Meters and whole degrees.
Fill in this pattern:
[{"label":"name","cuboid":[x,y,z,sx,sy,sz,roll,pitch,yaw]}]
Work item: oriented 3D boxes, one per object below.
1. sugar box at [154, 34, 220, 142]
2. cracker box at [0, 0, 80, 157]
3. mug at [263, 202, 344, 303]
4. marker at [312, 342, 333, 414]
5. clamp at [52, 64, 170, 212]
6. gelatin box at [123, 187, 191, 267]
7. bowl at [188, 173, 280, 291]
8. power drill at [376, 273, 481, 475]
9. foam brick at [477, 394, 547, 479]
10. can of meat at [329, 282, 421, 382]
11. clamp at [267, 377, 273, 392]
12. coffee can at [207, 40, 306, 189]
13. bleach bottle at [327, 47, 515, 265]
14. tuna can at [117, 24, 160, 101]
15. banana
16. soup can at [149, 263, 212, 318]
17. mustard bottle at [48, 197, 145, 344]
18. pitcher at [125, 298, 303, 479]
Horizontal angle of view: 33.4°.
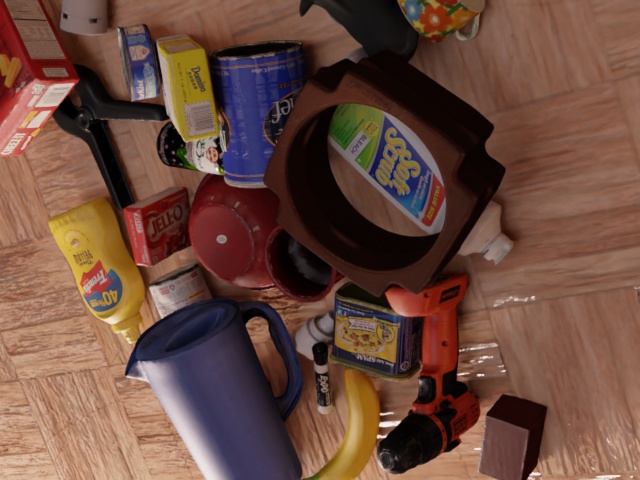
[{"label":"sugar box","cuboid":[-0.146,-0.169,1.157,0.048,0.176,0.093,-11,108,-8]},{"label":"cracker box","cuboid":[-0.402,-0.235,1.321,0.164,0.071,0.214,-40,71,37]},{"label":"mug","cuboid":[-0.008,0.001,1.178,0.093,0.081,0.117,-26,94,38]},{"label":"marker","cuboid":[0.003,0.161,1.249,0.020,0.020,0.121,23,141,24]},{"label":"clamp","cuboid":[-0.281,-0.143,1.327,0.210,0.036,0.165,36,125,19]},{"label":"gelatin box","cuboid":[-0.192,-0.017,1.287,0.030,0.089,0.073,3,110,33]},{"label":"bowl","cuboid":[-0.100,-0.007,1.253,0.162,0.055,0.162,13,115,29]},{"label":"power drill","cuboid":[0.108,0.134,1.105,0.057,0.184,0.188,3,101,31]},{"label":"foam brick","cuboid":[0.205,0.214,1.142,0.051,0.052,0.078,17,117,27]},{"label":"can of meat","cuboid":[0.063,0.100,1.188,0.102,0.057,0.084,14,114,29]},{"label":"clamp","cuboid":[-0.102,0.244,1.367,0.120,0.039,0.171,16,114,21]},{"label":"coffee can","cuboid":[-0.061,-0.136,1.144,0.103,0.102,0.140,5,111,32]},{"label":"bleach bottle","cuboid":[0.102,-0.077,1.087,0.251,0.068,0.103,45,128,8]},{"label":"tuna can","cuboid":[-0.209,-0.205,1.229,0.086,0.033,0.086,169,90,-78]},{"label":"banana","cuboid":[0.036,0.228,1.255,0.037,0.069,0.198,-119,41,-52]},{"label":"soup can","cuboid":[-0.163,0.088,1.324,0.069,0.068,0.102,-18,98,37]},{"label":"mustard bottle","cuboid":[-0.279,0.045,1.390,0.096,0.058,0.191,-18,99,36]},{"label":"pitcher","cuboid":[-0.102,0.194,1.253,0.149,0.144,0.243,-10,114,33]}]
